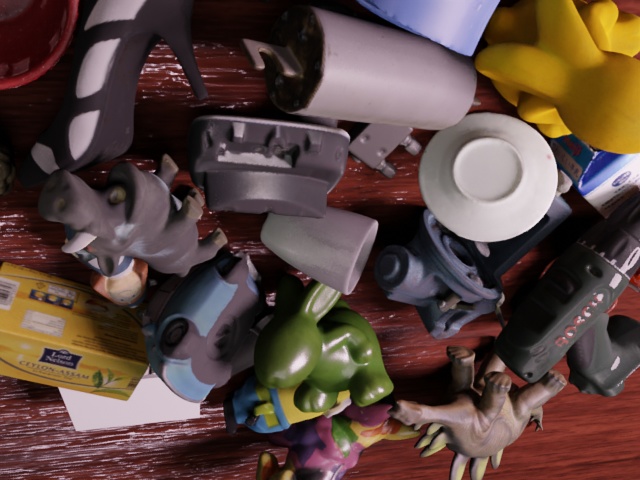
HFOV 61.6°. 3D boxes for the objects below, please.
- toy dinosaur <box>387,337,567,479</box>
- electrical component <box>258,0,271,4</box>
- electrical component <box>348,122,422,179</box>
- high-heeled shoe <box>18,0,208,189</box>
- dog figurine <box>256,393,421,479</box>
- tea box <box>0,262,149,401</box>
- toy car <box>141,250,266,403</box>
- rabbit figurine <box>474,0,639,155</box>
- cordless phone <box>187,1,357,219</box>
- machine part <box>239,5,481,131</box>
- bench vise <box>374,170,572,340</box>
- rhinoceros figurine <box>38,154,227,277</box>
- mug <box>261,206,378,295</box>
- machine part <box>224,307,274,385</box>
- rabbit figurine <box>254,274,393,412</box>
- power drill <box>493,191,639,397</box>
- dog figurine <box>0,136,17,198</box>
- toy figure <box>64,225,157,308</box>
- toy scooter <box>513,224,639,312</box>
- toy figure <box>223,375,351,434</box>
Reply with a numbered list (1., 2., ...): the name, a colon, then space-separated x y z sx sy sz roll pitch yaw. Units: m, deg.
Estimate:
1. toy dinosaur: 0.243 0.244 0.762 0.471 0.105 0.198 13 111 -42
2. electrical component: -0.031 -0.235 0.374 0.048 0.075 0.119 19 126 -25
3. electrical component: 0.055 -0.102 0.531 0.094 0.021 0.063 33 116 -31
4. high-heeled shoe: -0.194 -0.140 0.431 0.249 0.086 0.145 -21 102 23
5. dog figurine: 0.026 0.291 0.746 0.219 0.192 0.108 -25 124 29
6. tea box: -0.272 0.099 0.577 0.169 0.098 0.068 24 119 -25
7. toy car: -0.135 0.082 0.580 0.103 0.161 0.109 15 154 25
8. rabbit figurine: 0.212 -0.140 0.437 0.162 0.173 0.122 25 123 -32
9. cordless phone: -0.040 -0.118 0.476 0.147 0.089 0.184 4 116 -15
10. machine part: 0.045 -0.132 0.430 0.243 0.079 0.079 -4 132 -37
11. bench vise: 0.184 0.020 0.595 0.223 0.129 0.240 26 123 -31
12. rhinoceros figurine: -0.160 -0.018 0.472 0.112 0.073 0.190 -33 161 4
13. mug: -0.001 -0.002 0.561 0.107 0.109 0.080 23 94 10
14. machine part: -0.087 0.138 0.684 0.139 0.039 0.084 -33 132 13
15. rabbit figurine: -0.002 0.114 0.596 0.121 0.159 0.170 -7 166 31
16. power drill: 0.309 0.078 0.584 0.232 0.086 0.207 -46 134 4
17. dog figurine: -0.348 -0.105 0.412 0.190 0.121 0.172 -6 133 -25
18. toy figure: -0.214 0.020 0.552 0.064 0.058 0.154 0 131 9
19. toy scooter: 0.342 0.066 0.691 0.135 0.075 0.183 8 121 -19
20. toy figure: -0.041 0.205 0.719 0.180 0.082 0.089 -13 129 3
